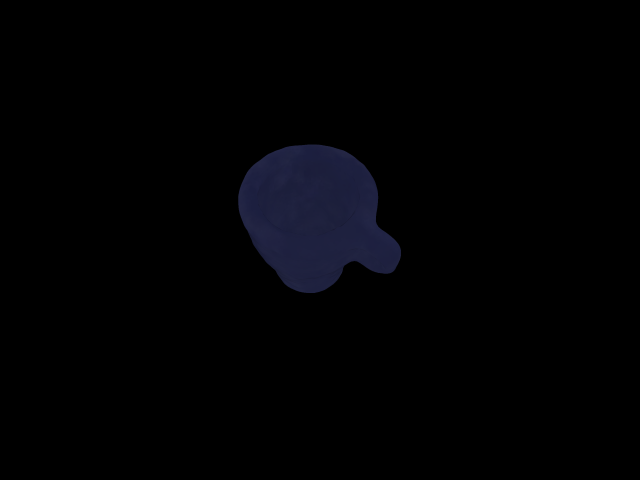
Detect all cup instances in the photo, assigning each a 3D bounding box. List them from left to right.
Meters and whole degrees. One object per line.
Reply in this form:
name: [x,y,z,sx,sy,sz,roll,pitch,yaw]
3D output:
cup: [0.004,0.001,0.400,0.117,0.095,0.092,33,61,21]
